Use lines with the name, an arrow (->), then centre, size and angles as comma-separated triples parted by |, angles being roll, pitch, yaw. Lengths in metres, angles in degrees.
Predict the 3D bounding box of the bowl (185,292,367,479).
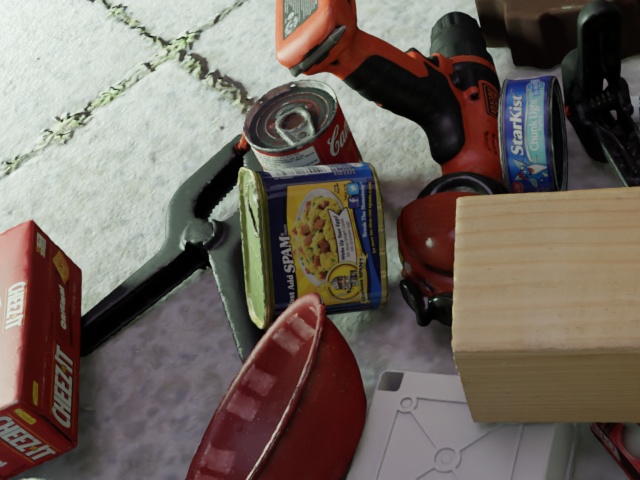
bowl -> -0.021, 0.113, 0.606 | 0.162, 0.055, 0.162 | -55, 12, 17

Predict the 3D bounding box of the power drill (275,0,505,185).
power drill -> 0.056, -0.132, 0.743 | 0.057, 0.187, 0.184 | -40, 36, 34

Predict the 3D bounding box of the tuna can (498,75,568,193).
tuna can -> 0.142, -0.065, 0.706 | 0.034, 0.086, 0.086 | -3, 49, 20

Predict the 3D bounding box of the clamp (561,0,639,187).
clamp -> 0.178, -0.096, 0.681 | 0.039, 0.120, 0.171 | -12, 14, 3

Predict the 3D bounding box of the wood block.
wood block -> 0.173, 0.032, 0.519 | 0.206, 0.091, 0.090 | -3, 57, 15

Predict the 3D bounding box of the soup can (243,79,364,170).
soup can -> -0.004, -0.052, 0.750 | 0.068, 0.102, 0.068 | -13, 46, 14

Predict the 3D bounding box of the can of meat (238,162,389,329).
can of meat -> -0.005, 0.001, 0.690 | 0.083, 0.102, 0.057 | -6, 9, -15

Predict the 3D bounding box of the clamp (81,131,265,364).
clamp -> -0.074, 0.009, 0.773 | 0.165, 0.036, 0.209 | 10, 59, 30

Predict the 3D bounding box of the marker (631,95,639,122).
marker -> 0.264, -0.093, 0.721 | 0.121, 0.020, 0.020 | -2, 49, 23

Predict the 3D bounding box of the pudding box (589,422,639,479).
pudding box -> 0.211, 0.096, 0.558 | 0.113, 0.039, 0.090 | -31, 44, -4

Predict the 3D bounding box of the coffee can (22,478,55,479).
coffee can -> -0.150, 0.215, 0.571 | 0.103, 0.102, 0.140 | -2, 49, 24

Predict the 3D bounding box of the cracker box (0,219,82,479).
cracker box -> -0.269, 0.102, 0.737 | 0.214, 0.072, 0.164 | -24, 44, 13
